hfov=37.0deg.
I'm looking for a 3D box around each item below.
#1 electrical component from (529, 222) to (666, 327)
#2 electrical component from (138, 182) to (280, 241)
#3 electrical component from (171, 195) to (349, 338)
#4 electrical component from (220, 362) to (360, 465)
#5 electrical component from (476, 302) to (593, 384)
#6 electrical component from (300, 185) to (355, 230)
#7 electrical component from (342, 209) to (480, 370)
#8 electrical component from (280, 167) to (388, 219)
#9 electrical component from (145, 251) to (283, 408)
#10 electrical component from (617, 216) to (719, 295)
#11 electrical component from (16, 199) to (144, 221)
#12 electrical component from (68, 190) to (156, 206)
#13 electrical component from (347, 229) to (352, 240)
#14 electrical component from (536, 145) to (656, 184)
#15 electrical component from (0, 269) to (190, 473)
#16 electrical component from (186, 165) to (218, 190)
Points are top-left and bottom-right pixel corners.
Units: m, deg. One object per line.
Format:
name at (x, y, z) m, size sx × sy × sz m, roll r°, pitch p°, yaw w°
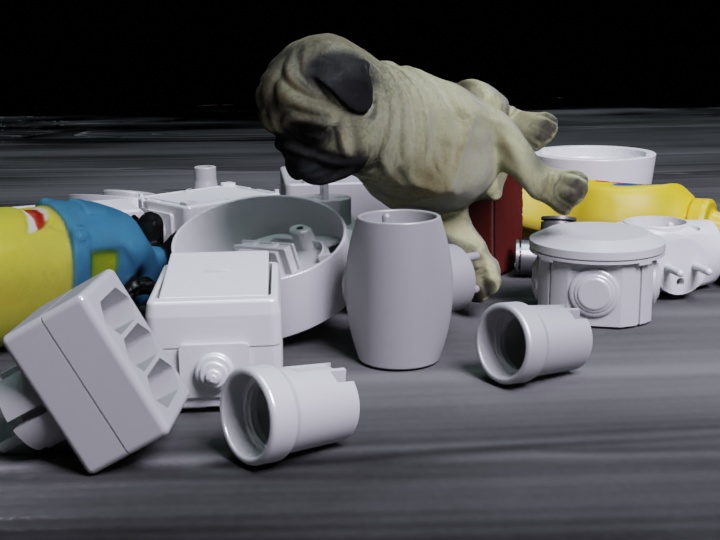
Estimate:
electrical component at (0.143, 0.001, 0.651) m, size 0.080 × 0.051 × 0.080 m, roll -1°, pitch 13°, yaw 0°
electrical component at (-0.109, -0.023, 0.747) m, size 0.096 × 0.061 × 0.062 m, roll -13°, pitch 18°, yaw -42°
electrical component at (-0.053, -0.002, 0.620) m, size 0.099 × 0.064 × 0.099 m, roll -14°, pitch 22°, yaw 6°
electrical component at (-0.029, 0.058, 0.446) m, size 0.046 × 0.040 × 0.040 m, roll -4°, pitch 12°, yaw -40°
electrical component at (0.088, 0.035, 0.537) m, size 0.046 × 0.040 × 0.040 m, roll -2°, pitch 12°, yaw -35°
electrical component at (-0.025, -0.032, 0.749) m, size 0.047 × 0.075 × 0.083 m, roll -2°, pitch 13°, yaw -6°
electrical component at (0.034, 0.007, 0.575) m, size 0.079 × 0.077 × 0.044 m, roll -10°, pitch 16°, yaw -36°
electrical component at (-0.011, -0.054, 0.885) m, size 0.109 × 0.056 × 0.108 m, roll -2°, pitch 13°, yaw -6°
electrical component at (-0.069, 0.028, 0.522) m, size 0.062 × 0.061 × 0.096 m, roll -2°, pitch 13°, yaw -4°
electrical component at (0.199, -0.007, 0.698) m, size 0.077 × 0.044 × 0.079 m, roll -3°, pitch 13°, yaw -10°
electrical component at (-0.190, -0.010, 0.691) m, size 0.096 × 0.061 × 0.061 m, roll -6°, pitch 15°, yaw -24°
electrical component at (-0.177, -0.027, 0.815) m, size 0.099 × 0.064 × 0.099 m, roll 4°, pitch 0°, yaw 0°
electrical component at (0.000, 0.000, 0.677) m, size 0.045 × 0.045 × 0.055 m, roll -8°, pitch 15°, yaw -30°
electrical component at (0.205, -0.074, 0.952) m, size 0.108 × 0.060 × 0.108 m, roll -1°, pitch 13°, yaw 0°
electrical component at (-0.123, 0.049, 0.445) m, size 0.077 × 0.065 × 0.047 m, roll -29°, pitch 11°, yaw 8°
electrical component at (-0.125, -0.053, 0.873) m, size 0.043 × 0.062 × 0.043 m, roll -1°, pitch 13°, yaw 0°
